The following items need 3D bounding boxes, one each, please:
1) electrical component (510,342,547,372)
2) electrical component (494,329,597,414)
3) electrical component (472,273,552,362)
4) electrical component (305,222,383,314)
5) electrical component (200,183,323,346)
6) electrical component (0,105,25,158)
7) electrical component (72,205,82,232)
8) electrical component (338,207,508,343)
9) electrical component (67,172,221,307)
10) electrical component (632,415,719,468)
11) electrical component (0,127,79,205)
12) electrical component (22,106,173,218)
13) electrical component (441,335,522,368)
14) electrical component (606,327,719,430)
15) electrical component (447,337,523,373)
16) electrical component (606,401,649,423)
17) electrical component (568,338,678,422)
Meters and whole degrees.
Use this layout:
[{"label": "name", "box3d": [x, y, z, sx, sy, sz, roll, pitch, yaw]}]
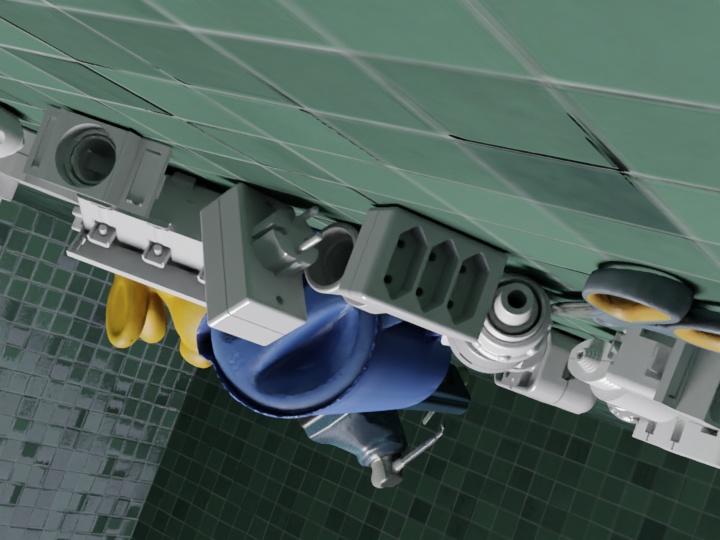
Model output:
[{"label": "electrical component", "box3d": [0.111, 0.053, 0.793, 0.045, 0.045, 0.055, 21, 175, -2]}, {"label": "electrical component", "box3d": [0.155, 0.079, 0.859, 0.059, 0.053, 0.095, 21, 175, -12]}, {"label": "electrical component", "box3d": [0.081, 0.022, 0.577, 0.048, 0.048, 0.062, 20, 168, 7]}, {"label": "electrical component", "box3d": [0.000, 0.000, 0.664, 0.045, 0.045, 0.055, 16, 174, 45]}, {"label": "electrical component", "box3d": [-0.051, -0.011, 0.633, 0.076, 0.083, 0.047, -31, 143, 32]}, {"label": "electrical component", "box3d": [-0.244, -0.092, 0.726, 0.035, 0.035, 0.061, 20, 178, 7]}, {"label": "electrical component", "box3d": [-0.164, -0.038, 0.863, 0.113, 0.057, 0.078, 24, 175, -35]}, {"label": "electrical component", "box3d": [0.025, 0.001, 0.551, 0.066, 0.047, 0.077, 22, 175, -19]}, {"label": "electrical component", "box3d": [-0.125, -0.028, 0.722, 0.121, 0.078, 0.063, 20, 147, 8]}, {"label": "electrical component", "box3d": [0.254, 0.112, 0.788, 0.050, 0.055, 0.089, 23, 175, -28]}, {"label": "electrical component", "box3d": [-0.276, -0.075, 0.816, 0.138, 0.073, 0.052, 21, 175, -4]}, {"label": "electrical component", "box3d": [-0.147, -0.061, 0.624, 0.081, 0.042, 0.064, 20, 179, 13]}, {"label": "electrical component", "box3d": [0.087, 0.037, 0.719, 0.055, 0.045, 0.045, 19, 175, 9]}, {"label": "electrical component", "box3d": [0.170, 0.054, 0.571, 0.064, 0.042, 0.081, 19, 175, 41]}, {"label": "electrical component", "box3d": [0.080, 0.032, 0.634, 0.055, 0.055, 0.047, 20, 172, 3]}, {"label": "electrical component", "box3d": [0.195, 0.082, 0.779, 0.048, 0.048, 0.062, 17, 168, 35]}, {"label": "electrical component", "box3d": [0.173, 0.068, 0.705, 0.081, 0.043, 0.043, 23, 175, -28]}]
